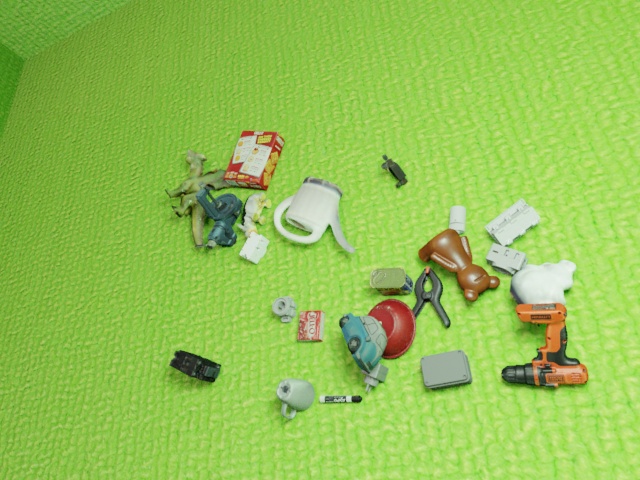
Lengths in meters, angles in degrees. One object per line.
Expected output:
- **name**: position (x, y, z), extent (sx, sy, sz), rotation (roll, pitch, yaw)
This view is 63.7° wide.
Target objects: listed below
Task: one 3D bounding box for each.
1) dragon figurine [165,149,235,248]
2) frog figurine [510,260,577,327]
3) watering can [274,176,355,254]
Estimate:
- **dragon figurine**: position (-0.430, -0.178, 1.927), extent (0.243, 0.120, 0.417), rotation (-33, 63, 0)
- **frog figurine**: position (0.542, 0.108, 1.230), extent (0.158, 0.121, 0.140), rotation (-42, 33, 18)
- **watering can**: position (0.005, -0.082, 1.626), extent (0.349, 0.102, 0.227), rotation (17, 73, 35)
